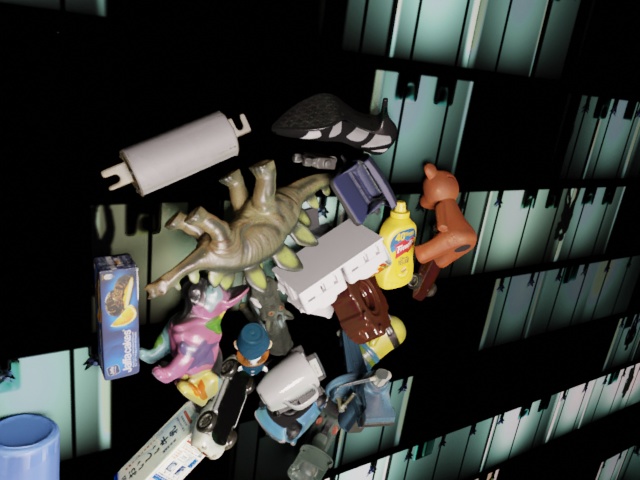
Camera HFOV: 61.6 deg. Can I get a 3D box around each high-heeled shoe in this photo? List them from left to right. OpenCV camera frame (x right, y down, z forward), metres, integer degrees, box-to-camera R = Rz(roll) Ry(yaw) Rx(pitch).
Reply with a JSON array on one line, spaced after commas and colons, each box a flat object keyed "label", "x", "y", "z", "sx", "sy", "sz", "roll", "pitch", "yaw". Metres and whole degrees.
[{"label": "high-heeled shoe", "x": 0.030, "y": -0.196, "z": 1.004, "sx": 0.249, "sy": 0.086, "sz": 0.145, "roll": -12, "pitch": 149, "yaw": -10}]

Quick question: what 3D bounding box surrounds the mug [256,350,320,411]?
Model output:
[{"label": "mug", "x": -0.059, "y": 0.283, "z": 1.026, "sx": 0.107, "sy": 0.110, "sz": 0.080, "roll": -32, "pitch": 139, "yaw": -17}]

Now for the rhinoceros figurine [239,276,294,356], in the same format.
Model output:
[{"label": "rhinoceros figurine", "x": -0.099, "y": 0.146, "z": 1.022, "sx": 0.073, "sy": 0.112, "sz": 0.190, "roll": -25, "pitch": 130, "yaw": -21}]

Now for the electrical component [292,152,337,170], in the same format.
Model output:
[{"label": "electrical component", "x": -0.001, "y": -0.146, "z": 0.988, "sx": 0.094, "sy": 0.063, "sz": 0.021, "roll": -2, "pitch": 110, "yaw": -35}]

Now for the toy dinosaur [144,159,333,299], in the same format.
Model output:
[{"label": "toy dinosaur", "x": -0.097, "y": -0.032, "z": 0.925, "sx": 0.471, "sy": 0.105, "sz": 0.198, "roll": -41, "pitch": 117, "yaw": -32}]

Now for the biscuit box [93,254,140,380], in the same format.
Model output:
[{"label": "biscuit box", "x": -0.334, "y": 0.128, "z": 0.886, "sx": 0.059, "sy": 0.063, "sz": 0.202, "roll": -7, "pitch": 113, "yaw": -31}]

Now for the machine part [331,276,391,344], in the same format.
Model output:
[{"label": "machine part", "x": 0.081, "y": 0.120, "z": 1.091, "sx": 0.056, "sy": 0.179, "sz": 0.179, "roll": -28, "pitch": 133, "yaw": 24}]

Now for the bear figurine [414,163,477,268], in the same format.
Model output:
[{"label": "bear figurine", "x": 0.255, "y": -0.056, "z": 1.163, "sx": 0.132, "sy": 0.196, "sz": 0.120, "roll": -36, "pitch": 152, "yaw": 32}]

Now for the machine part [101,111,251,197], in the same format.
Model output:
[{"label": "machine part", "x": -0.217, "y": -0.136, "z": 0.839, "sx": 0.243, "sy": 0.079, "sz": 0.079, "roll": -28, "pitch": 123, "yaw": -22}]

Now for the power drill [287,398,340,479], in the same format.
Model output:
[{"label": "power drill", "x": 0.004, "y": 0.427, "z": 1.179, "sx": 0.086, "sy": 0.207, "sz": 0.232, "roll": 27, "pitch": 106, "yaw": 0}]

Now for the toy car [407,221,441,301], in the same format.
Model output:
[{"label": "toy car", "x": 0.263, "y": 0.044, "z": 1.256, "sx": 0.089, "sy": 0.053, "sz": 0.202, "roll": 25, "pitch": 92, "yaw": -49}]

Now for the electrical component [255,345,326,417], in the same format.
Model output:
[{"label": "electrical component", "x": -0.056, "y": 0.285, "z": 1.107, "sx": 0.134, "sy": 0.058, "sz": 0.115, "roll": -19, "pitch": 80, "yaw": -23}]

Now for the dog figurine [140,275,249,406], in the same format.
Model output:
[{"label": "dog figurine", "x": -0.204, "y": 0.165, "z": 0.964, "sx": 0.219, "sy": 0.109, "sz": 0.191, "roll": -49, "pitch": 127, "yaw": -9}]

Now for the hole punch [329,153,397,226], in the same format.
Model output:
[{"label": "hole punch", "x": 0.092, "y": -0.104, "z": 1.013, "sx": 0.142, "sy": 0.092, "sz": 0.116, "roll": 54, "pitch": 32, "yaw": -12}]

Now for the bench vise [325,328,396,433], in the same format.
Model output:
[{"label": "bench vise", "x": 0.074, "y": 0.273, "z": 1.092, "sx": 0.129, "sy": 0.241, "sz": 0.223, "roll": -5, "pitch": 141, "yaw": -9}]

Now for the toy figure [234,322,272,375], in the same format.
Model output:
[{"label": "toy figure", "x": -0.122, "y": 0.203, "z": 0.990, "sx": 0.058, "sy": 0.064, "sz": 0.154, "roll": -58, "pitch": 168, "yaw": -33}]

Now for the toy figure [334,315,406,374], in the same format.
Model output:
[{"label": "toy figure", "x": 0.117, "y": 0.242, "z": 1.225, "sx": 0.180, "sy": 0.082, "sz": 0.089, "roll": -47, "pitch": 117, "yaw": -10}]

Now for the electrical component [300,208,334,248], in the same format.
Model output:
[{"label": "electrical component", "x": -0.002, "y": -0.003, "z": 1.061, "sx": 0.075, "sy": 0.048, "sz": 0.119, "roll": -17, "pitch": 120, "yaw": -27}]

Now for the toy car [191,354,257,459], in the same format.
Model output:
[{"label": "toy car", "x": -0.180, "y": 0.310, "z": 1.019, "sx": 0.073, "sy": 0.056, "sz": 0.202, "roll": 51, "pitch": 37, "yaw": -28}]

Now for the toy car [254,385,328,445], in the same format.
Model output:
[{"label": "toy car", "x": -0.062, "y": 0.371, "z": 1.161, "sx": 0.162, "sy": 0.109, "sz": 0.102, "roll": -35, "pitch": 152, "yaw": -35}]
